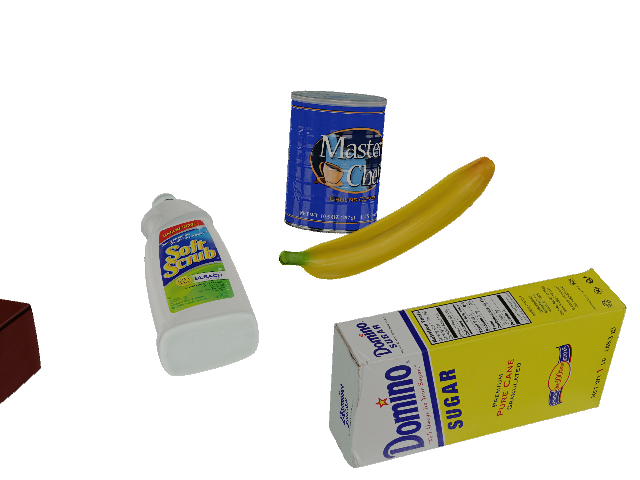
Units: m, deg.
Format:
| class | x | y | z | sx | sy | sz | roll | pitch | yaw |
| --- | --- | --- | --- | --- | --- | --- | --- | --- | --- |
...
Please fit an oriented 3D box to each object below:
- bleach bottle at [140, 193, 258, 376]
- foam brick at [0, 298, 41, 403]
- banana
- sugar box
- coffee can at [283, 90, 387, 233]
| class | x | y | z | sx | sy | sz | roll | pitch | yaw |
| --- | --- | --- | --- | --- | --- | --- | --- | --- | --- |
| bleach bottle | -0.144 | 0.030 | 1.111 | 0.102 | 0.068 | 0.251 | -13 | 38 | -14 |
| foam brick | -0.233 | 0.079 | 0.713 | 0.053 | 0.051 | 0.078 | 8 | 29 | 23 |
| banana | 0.064 | -0.010 | 0.917 | 0.198 | 0.037 | 0.069 | -27 | -17 | 9 |
| sugar box | 0.095 | 0.079 | 0.659 | 0.176 | 0.093 | 0.048 | -13 | 40 | -17 |
| coffee can | 0.015 | -0.086 | 1.149 | 0.103 | 0.140 | 0.103 | 4 | 12 | -1 |
